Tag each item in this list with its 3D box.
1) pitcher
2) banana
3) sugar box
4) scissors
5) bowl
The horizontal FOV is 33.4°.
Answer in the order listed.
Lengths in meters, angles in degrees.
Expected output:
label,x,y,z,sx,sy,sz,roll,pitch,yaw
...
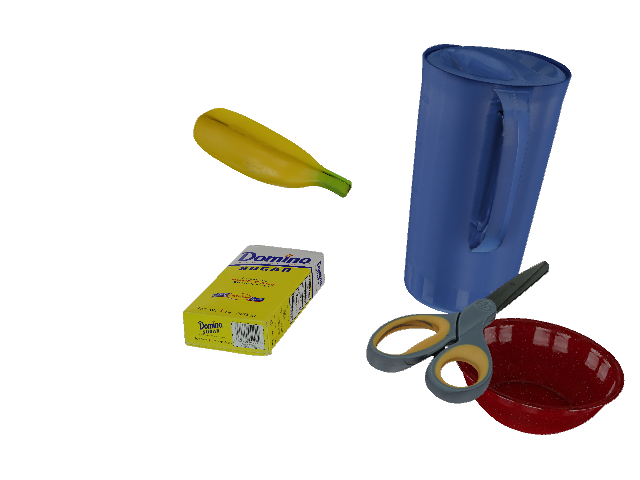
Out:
label,x,y,z,sx,sy,sz,roll,pitch,yaw
pitcher,0.147,-0.051,0.991,0.145,0.243,0.148,24,30,34
banana,-0.055,-0.067,0.776,0.069,0.037,0.198,36,-3,-35
sugar box,-0.066,0.058,1.124,0.093,0.048,0.176,6,27,17
scissors,0.126,0.066,0.781,0.201,0.016,0.096,-16,41,-31
bowl,0.205,0.137,1.024,0.162,0.055,0.162,4,26,-2
